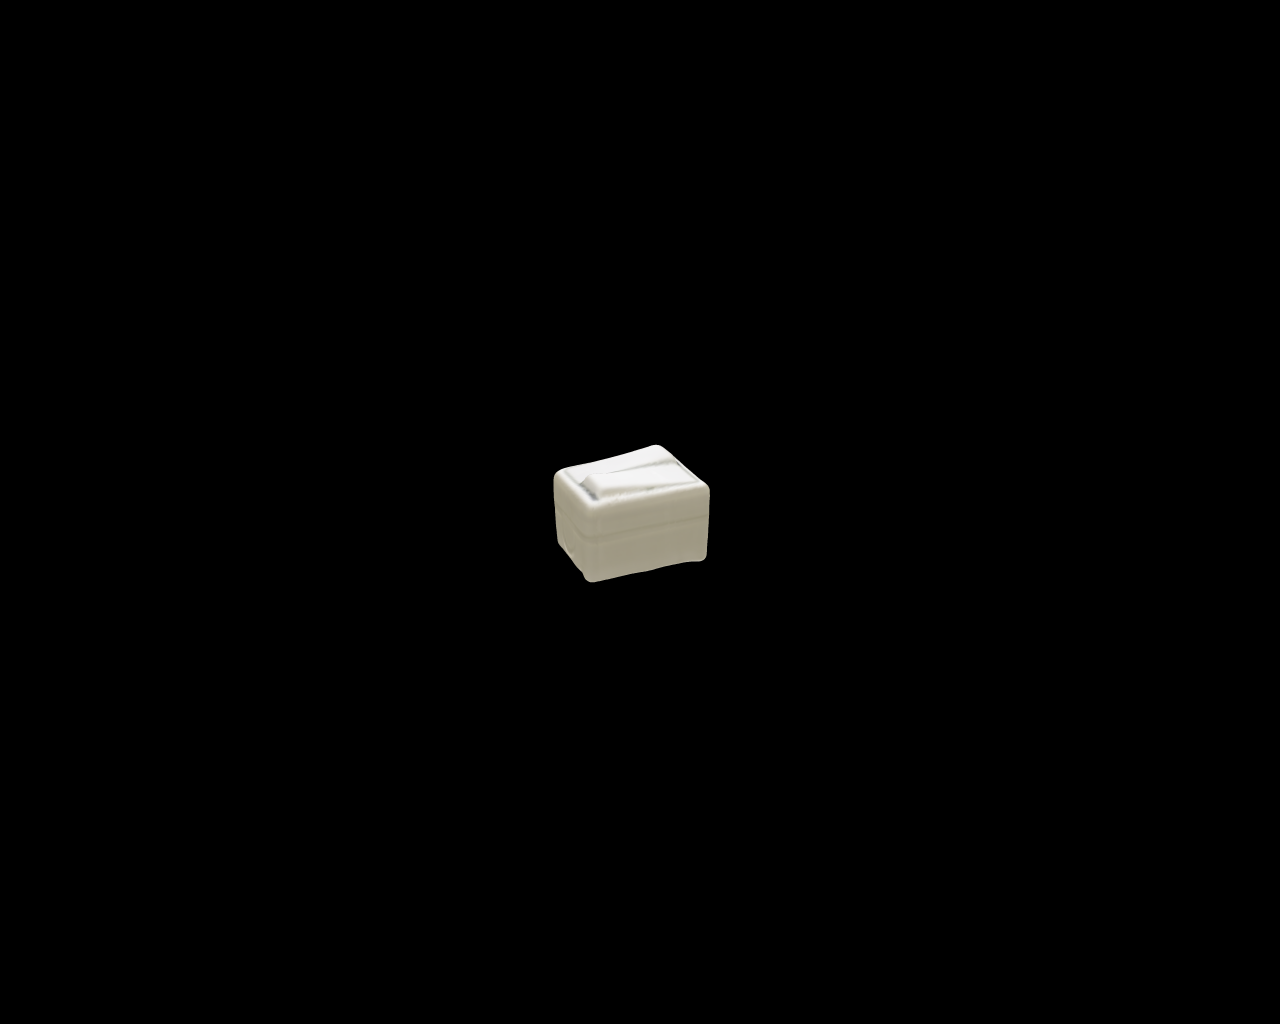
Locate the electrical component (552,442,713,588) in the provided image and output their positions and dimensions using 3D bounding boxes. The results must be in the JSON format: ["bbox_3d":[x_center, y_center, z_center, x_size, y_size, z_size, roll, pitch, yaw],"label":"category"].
[{"bbox_3d":[0.001,-0.003,0.650,0.096,0.061,0.062,-10,28,-20],"label":"electrical component"}]
